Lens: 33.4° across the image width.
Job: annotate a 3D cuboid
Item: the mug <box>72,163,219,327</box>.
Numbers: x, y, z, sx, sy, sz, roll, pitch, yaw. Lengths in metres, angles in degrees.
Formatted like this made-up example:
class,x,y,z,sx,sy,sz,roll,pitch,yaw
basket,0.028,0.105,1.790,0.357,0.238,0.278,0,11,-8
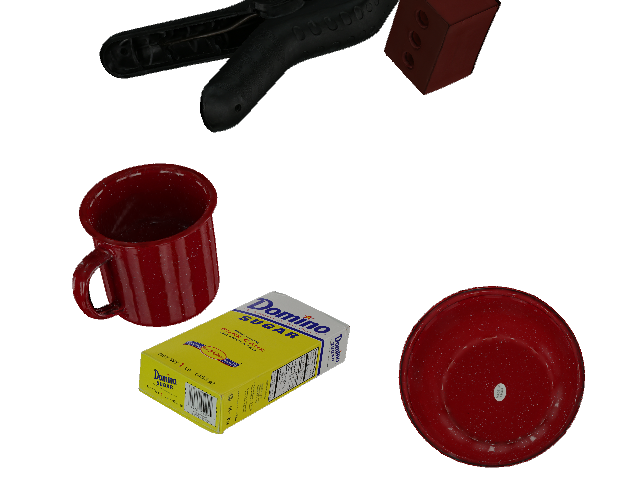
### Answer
class,x,y,z,sx,sy,sz,roll,pitch,yaw
mug,-0.122,0.012,0.736,0.093,0.081,0.117,24,47,30

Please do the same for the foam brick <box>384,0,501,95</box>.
class,x,y,z,sx,sy,sz,roll,pitch,yaw
foam brick,0.088,-0.157,0.789,0.051,0.053,0.078,-28,-24,-26

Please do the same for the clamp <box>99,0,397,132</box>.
class,x,y,z,sx,sy,sz,roll,pitch,yaw
clamp,-0.022,-0.109,0.568,0.171,0.039,0.120,-26,43,-16

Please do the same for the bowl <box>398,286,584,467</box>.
class,x,y,z,sx,sy,sz,roll,pitch,yaw
bowl,0.148,0.122,0.906,0.162,0.162,0.055,0,5,4

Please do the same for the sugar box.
class,x,y,z,sx,sy,sz,roll,pitch,yaw
sugar box,-0.062,0.100,0.928,0.093,0.048,0.175,23,31,30
